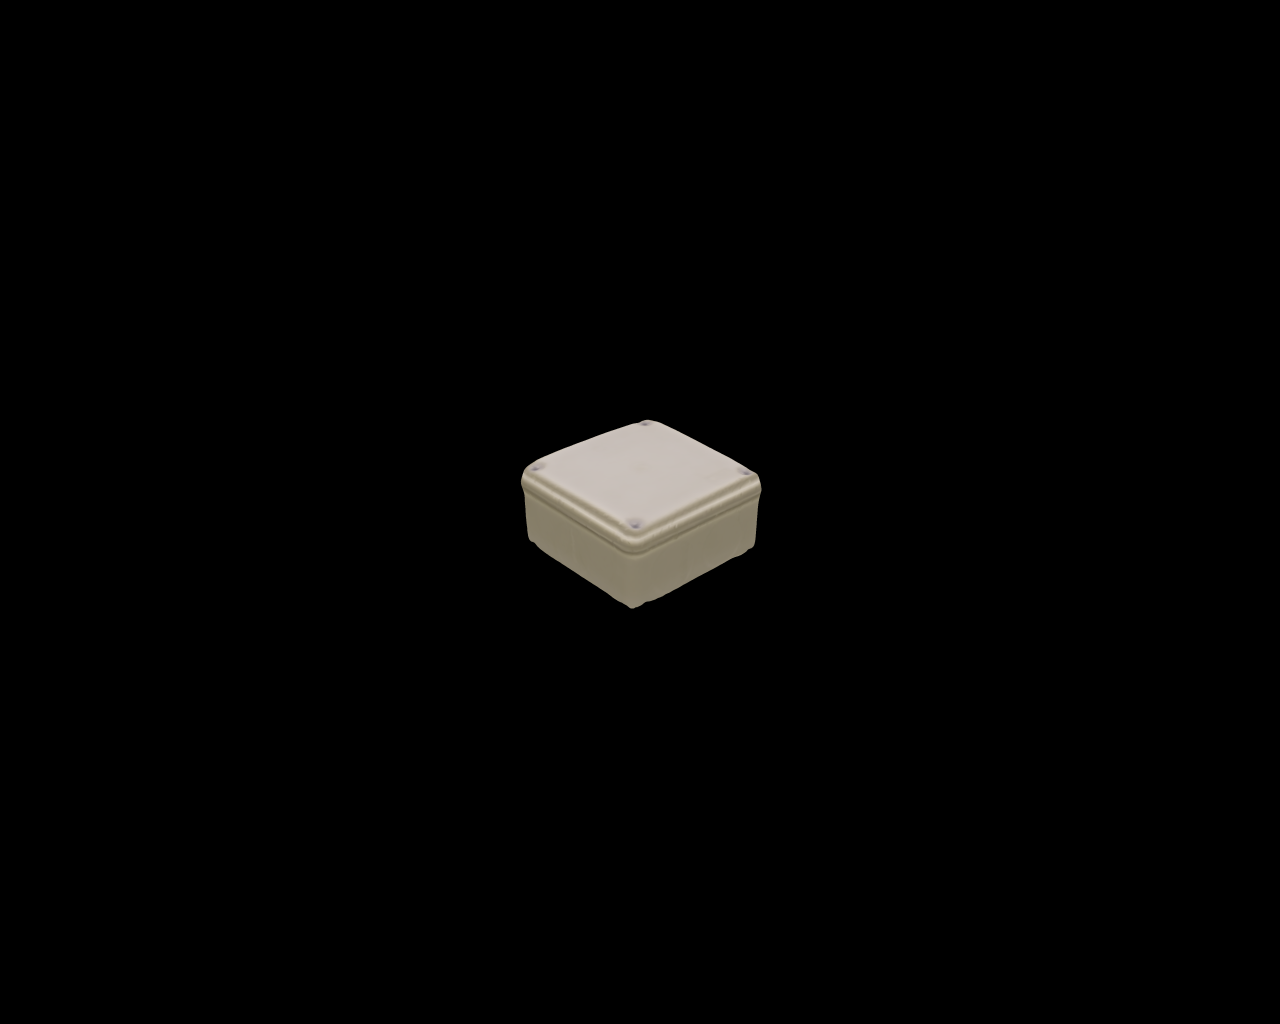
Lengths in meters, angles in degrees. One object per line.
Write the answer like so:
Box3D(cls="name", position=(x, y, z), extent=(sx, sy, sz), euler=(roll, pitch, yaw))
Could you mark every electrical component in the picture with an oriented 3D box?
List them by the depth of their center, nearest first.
Box3D(cls="electrical component", position=(0.001, -0.003, 0.650), extent=(0.109, 0.056, 0.109), euler=(-24, 39, -34))
